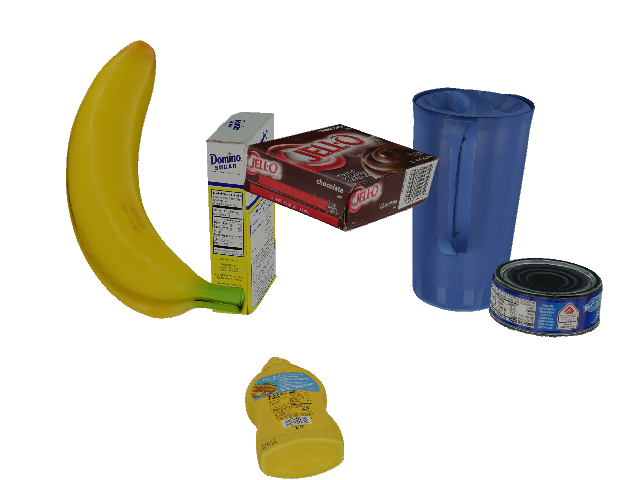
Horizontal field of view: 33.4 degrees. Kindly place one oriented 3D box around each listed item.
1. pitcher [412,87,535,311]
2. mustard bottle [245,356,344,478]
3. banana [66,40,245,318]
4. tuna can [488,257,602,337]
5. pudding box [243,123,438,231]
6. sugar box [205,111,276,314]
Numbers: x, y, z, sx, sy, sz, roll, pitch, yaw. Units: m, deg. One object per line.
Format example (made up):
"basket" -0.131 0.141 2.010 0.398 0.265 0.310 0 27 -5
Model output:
"pitcher" 0.161 -0.043 1.205 0.149 0.243 0.145 -9 24 -25
"mustard bottle" -0.038 0.196 1.247 0.096 0.058 0.192 -8 29 -9
"banana" -0.099 -0.029 0.559 0.069 0.198 0.037 -12 -36 -17
"tuna can" 0.175 0.043 0.832 0.086 0.034 0.086 1 19 -1
"pudding box" 0.015 -0.047 0.747 0.090 0.039 0.113 24 24 30
"sugar box" -0.075 -0.027 1.021 0.048 0.176 0.093 4 24 13
